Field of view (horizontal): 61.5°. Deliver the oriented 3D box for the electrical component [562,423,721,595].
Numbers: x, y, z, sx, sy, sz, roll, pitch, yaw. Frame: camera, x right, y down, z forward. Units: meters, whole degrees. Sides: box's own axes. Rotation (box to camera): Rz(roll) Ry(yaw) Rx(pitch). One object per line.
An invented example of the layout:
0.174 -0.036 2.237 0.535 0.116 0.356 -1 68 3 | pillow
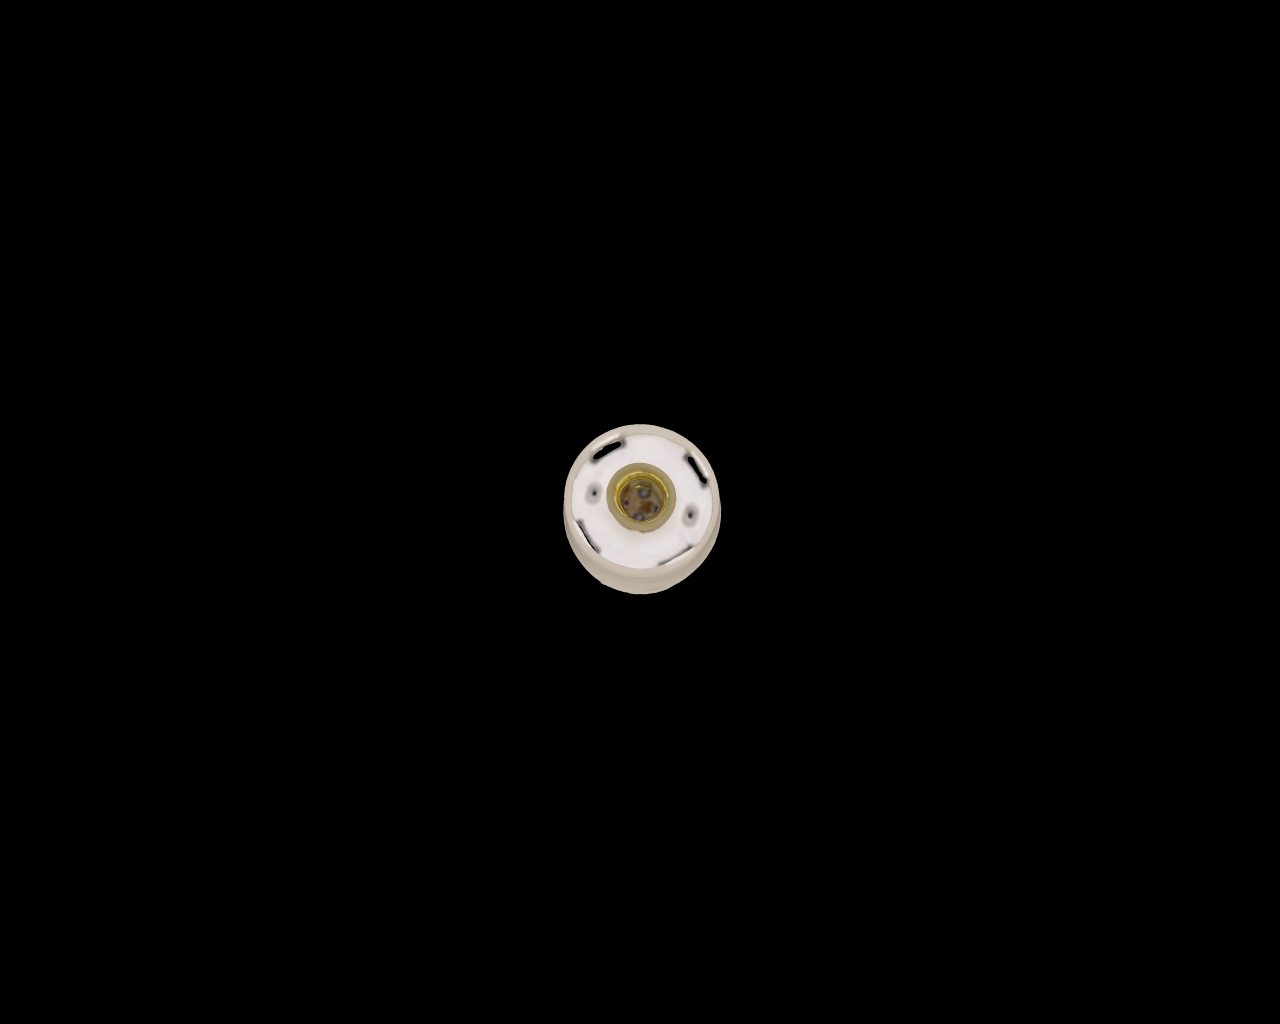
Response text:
0.001 -0.003 0.650 0.099 0.099 0.064 0 -12 0 | electrical component
